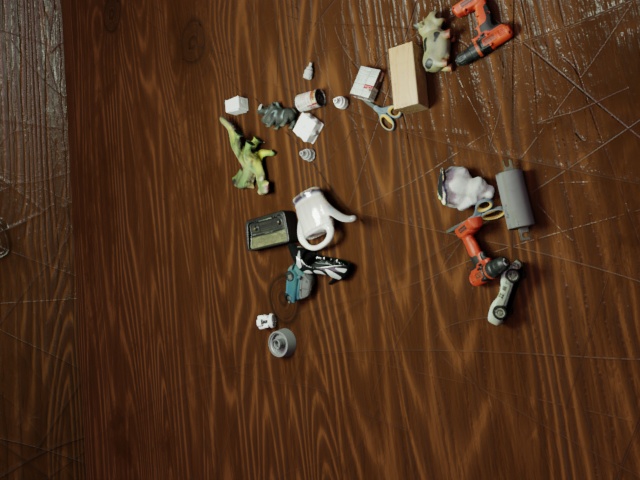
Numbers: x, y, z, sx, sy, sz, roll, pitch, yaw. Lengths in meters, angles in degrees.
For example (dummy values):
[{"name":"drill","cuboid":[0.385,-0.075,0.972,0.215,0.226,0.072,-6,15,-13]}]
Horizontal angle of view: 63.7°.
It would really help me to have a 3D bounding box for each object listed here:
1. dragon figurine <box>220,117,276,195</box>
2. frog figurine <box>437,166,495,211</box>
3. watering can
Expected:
[{"name":"dragon figurine","cuboid":[-0.324,-0.326,2.153,0.123,0.238,0.416,-6,38,-47]},{"name":"frog figurine","cuboid":[0.447,-0.160,1.581,0.159,0.140,0.120,0,-22,-1]},{"name":"watering can","cuboid":[0.006,-0.094,1.868,0.104,0.227,0.342,-9,-16,-37]}]
